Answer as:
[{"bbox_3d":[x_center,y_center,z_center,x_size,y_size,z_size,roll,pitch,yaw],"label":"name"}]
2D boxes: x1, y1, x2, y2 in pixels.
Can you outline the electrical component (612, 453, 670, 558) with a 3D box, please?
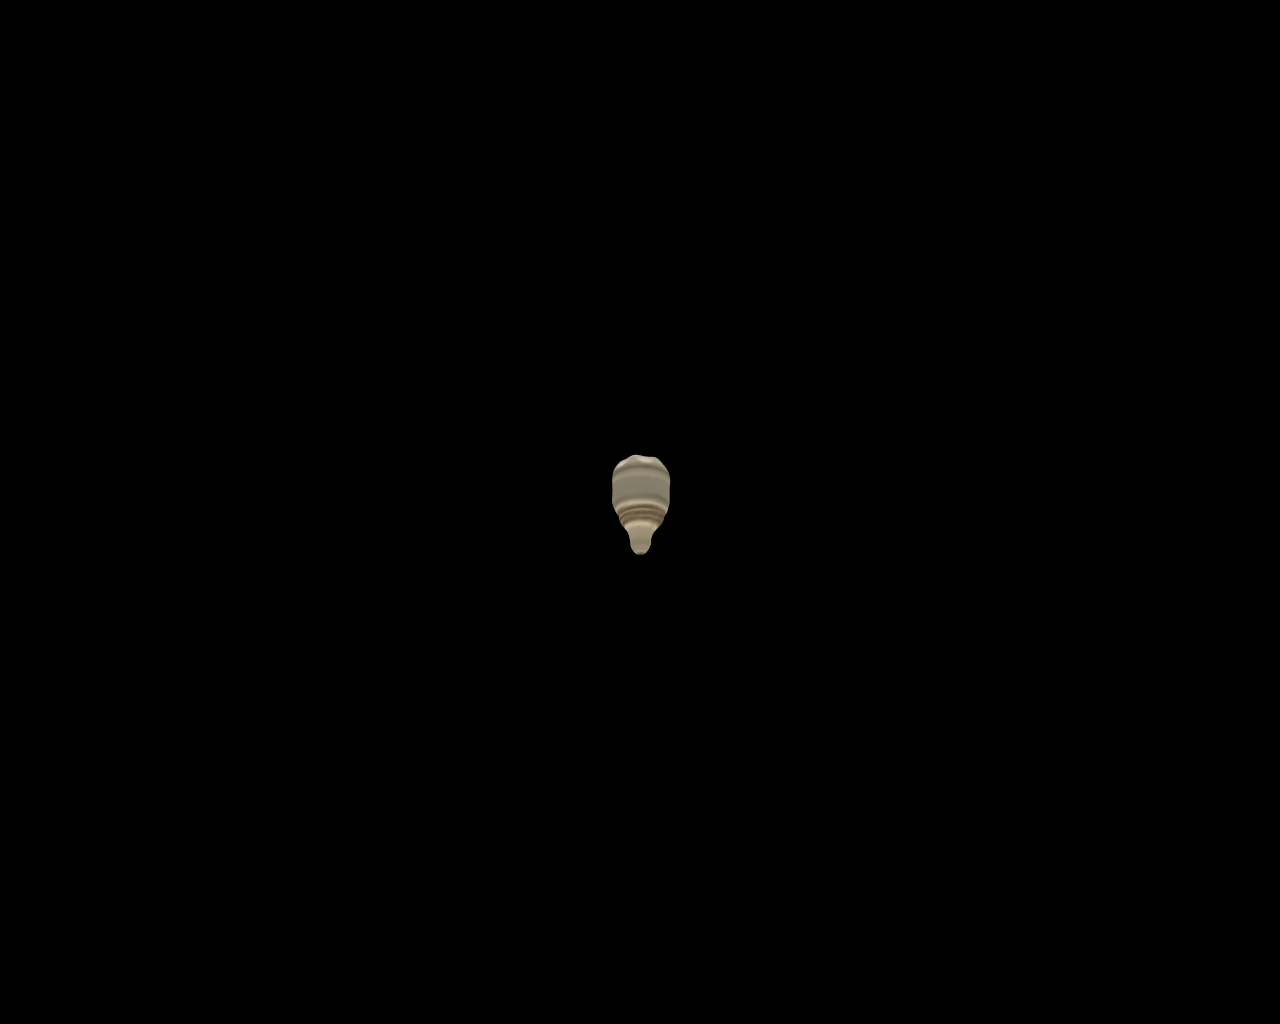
[{"bbox_3d":[0.001,-0.003,0.650,0.035,0.061,0.035,0,-24,0],"label":"electrical component"}]
